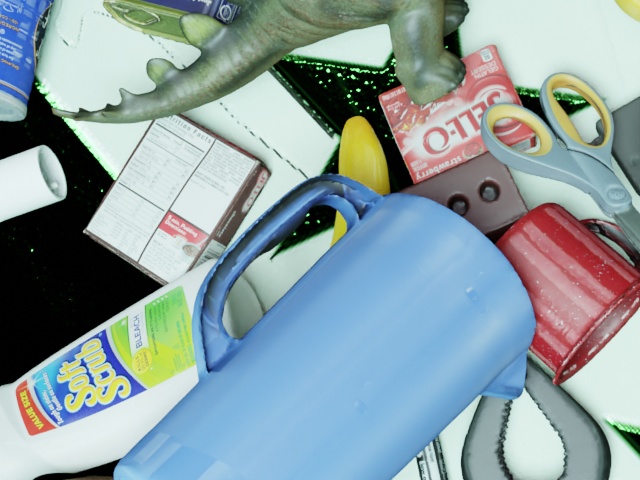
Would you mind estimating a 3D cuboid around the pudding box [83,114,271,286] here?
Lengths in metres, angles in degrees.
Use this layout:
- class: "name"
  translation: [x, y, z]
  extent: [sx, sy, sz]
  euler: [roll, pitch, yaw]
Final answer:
- class: "pudding box"
  translation: [-0.103, -0.028, 0.771]
  extent: [0.090, 0.039, 0.113]
  euler: [31, 86, 18]

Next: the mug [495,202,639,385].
- class: "mug"
  translation: [0.159, 0.024, 0.679]
  extent: [0.117, 0.093, 0.081]
  euler: [-35, 66, -26]

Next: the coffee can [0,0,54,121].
- class: "coffee can"
  translation: [-0.255, -0.172, 0.800]
  extent: [0.103, 0.102, 0.140]
  euler: [10, 82, 15]

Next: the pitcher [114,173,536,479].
- class: "pitcher"
  translation: [-0.004, 0.084, 0.618]
  extent: [0.149, 0.145, 0.242]
  euler: [27, 57, 37]

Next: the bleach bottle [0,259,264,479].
- class: "bleach bottle"
  translation: [-0.152, 0.114, 0.731]
  extent: [0.251, 0.068, 0.102]
  euler: [-30, 50, 13]

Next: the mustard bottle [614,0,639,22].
- class: "mustard bottle"
  translation: [0.250, -0.182, 0.703]
  extent: [0.192, 0.058, 0.096]
  euler: [23, 86, 16]

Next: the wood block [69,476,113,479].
- class: "wood block"
  translation: [-0.076, 0.206, 0.694]
  extent: [0.206, 0.090, 0.090]
  euler: [0, 81, 13]

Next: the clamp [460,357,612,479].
- class: "clamp"
  translation: [0.134, 0.176, 0.676]
  extent: [0.164, 0.036, 0.210]
  euler: [-19, 74, 9]

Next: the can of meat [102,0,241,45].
- class: "can of meat"
  translation: [-0.098, -0.194, 0.791]
  extent: [0.102, 0.057, 0.084]
  euler: [16, 82, 16]

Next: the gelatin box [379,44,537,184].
- class: "gelatin box"
  translation: [0.095, -0.083, 0.737]
  extent: [0.089, 0.030, 0.073]
  euler: [-23, 75, 9]

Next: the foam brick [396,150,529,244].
- class: "foam brick"
  translation: [0.095, -0.018, 0.714]
  extent: [0.078, 0.051, 0.053]
  euler: [-25, 75, 8]

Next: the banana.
- class: "banana"
  translation: [0.010, 0.012, 0.737]
  extent: [0.070, 0.037, 0.198]
  euler: [24, 86, 16]

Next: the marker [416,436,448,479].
- class: "marker"
  translation: [0.069, 0.126, 0.711]
  extent: [0.020, 0.020, 0.121]
  euler: [-14, 77, 11]

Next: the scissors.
- class: "scissors"
  translation: [0.161, -0.028, 0.659]
  extent: [0.096, 0.016, 0.202]
  euler: [-7, 54, -5]
